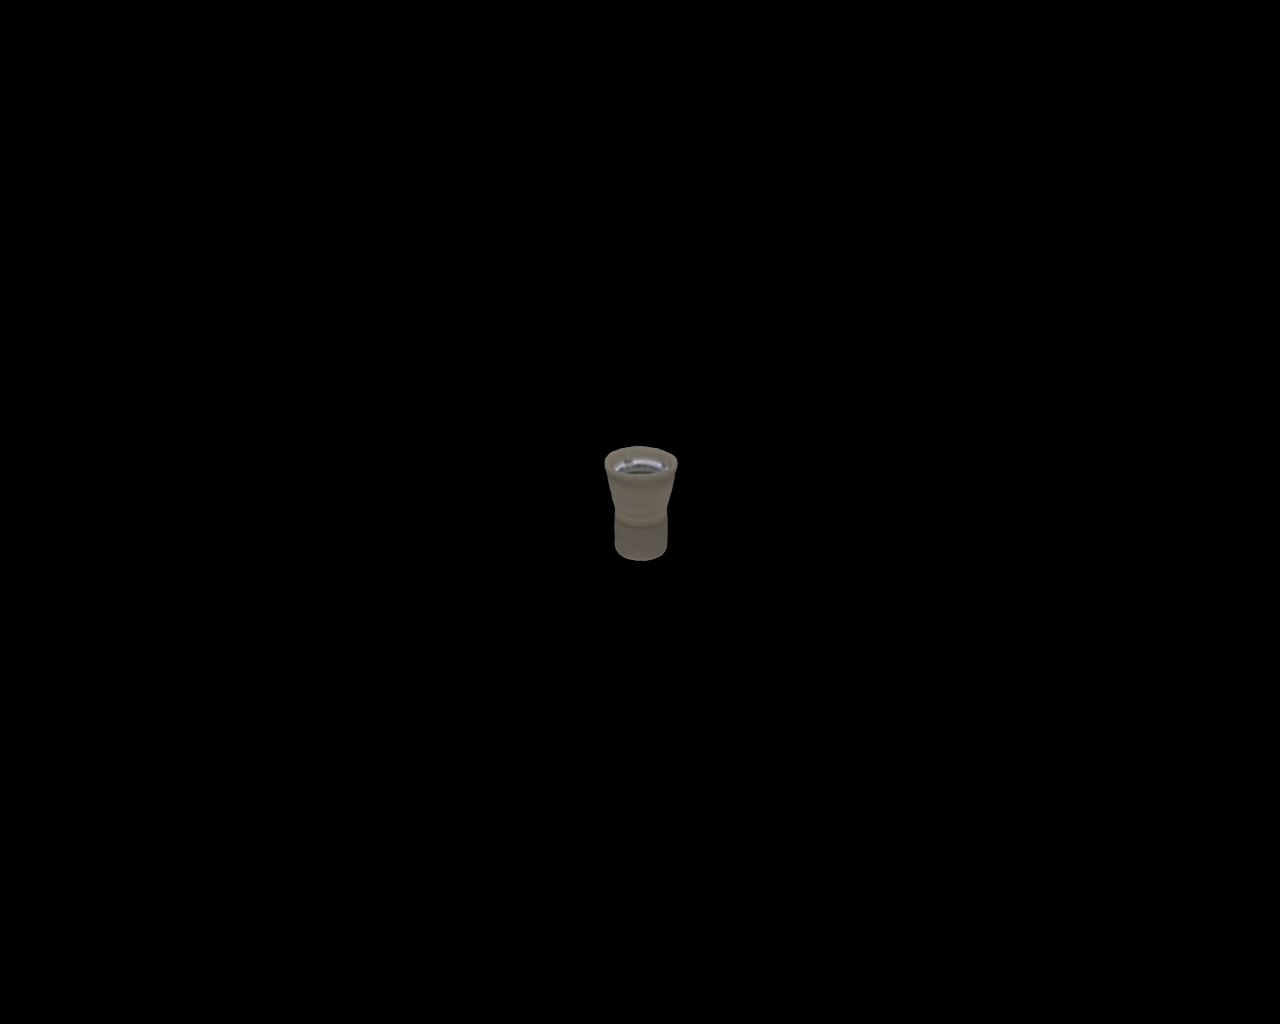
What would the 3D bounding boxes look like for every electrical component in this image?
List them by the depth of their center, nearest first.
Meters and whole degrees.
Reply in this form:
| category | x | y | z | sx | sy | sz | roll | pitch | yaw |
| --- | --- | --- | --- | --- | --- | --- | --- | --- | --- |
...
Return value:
| category | x | y | z | sx | sy | sz | roll | pitch | yaw |
| --- | --- | --- | --- | --- | --- | --- | --- | --- | --- |
| electrical component | 0.001 | -0.003 | 0.650 | 0.044 | 0.065 | 0.044 | 0 | 28 | 0 |
